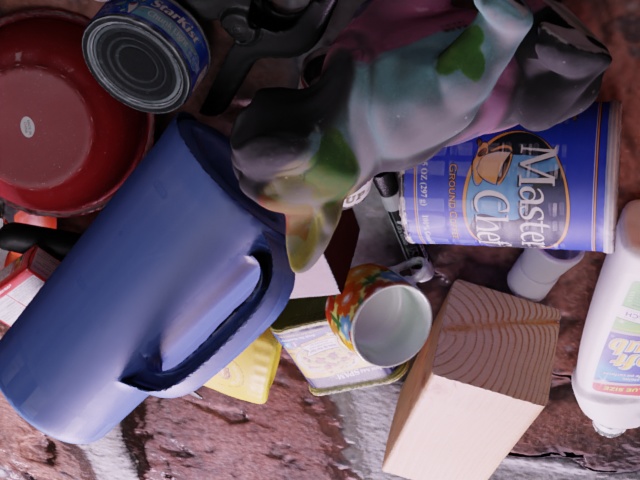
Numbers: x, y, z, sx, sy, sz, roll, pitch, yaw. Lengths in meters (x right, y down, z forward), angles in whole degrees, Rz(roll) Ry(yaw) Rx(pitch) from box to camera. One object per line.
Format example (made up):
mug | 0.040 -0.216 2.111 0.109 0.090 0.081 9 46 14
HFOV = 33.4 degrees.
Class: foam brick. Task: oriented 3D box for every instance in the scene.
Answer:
foam brick | -0.006 0.001 0.845 0.053 0.078 0.051 -6 131 21

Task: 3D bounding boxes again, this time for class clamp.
clamp | -0.060 -0.159 0.732 0.172 0.039 0.120 -25 125 38
clamp | -0.149 0.020 0.878 0.210 0.036 0.164 -19 133 21

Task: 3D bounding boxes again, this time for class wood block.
wood block | 0.122 0.131 0.898 0.091 0.090 0.206 17 147 2

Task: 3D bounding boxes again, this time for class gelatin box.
gelatin box | -0.221 0.051 0.872 0.073 0.030 0.089 -31 125 33

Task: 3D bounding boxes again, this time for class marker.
marker | 0.065 -0.015 0.847 0.020 0.020 0.121 -7 131 24

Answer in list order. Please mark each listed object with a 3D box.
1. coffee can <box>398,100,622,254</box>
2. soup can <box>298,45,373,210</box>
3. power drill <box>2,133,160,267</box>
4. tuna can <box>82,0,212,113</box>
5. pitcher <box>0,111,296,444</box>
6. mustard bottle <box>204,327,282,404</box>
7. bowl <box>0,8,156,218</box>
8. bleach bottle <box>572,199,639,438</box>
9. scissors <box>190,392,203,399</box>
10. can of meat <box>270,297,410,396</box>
coffee can | 0.133 -0.045 0.733 0.140 0.102 0.103 3 134 16
soup can | 0.013 -0.079 0.764 0.068 0.068 0.102 16 137 3
power drill | -0.210 -0.028 0.901 0.184 0.057 0.188 8 134 6
tuna can | -0.121 -0.130 0.741 0.086 0.033 0.086 16 141 14
pitcher | -0.123 0.041 0.773 0.145 0.149 0.243 43 105 -3
mustard bottle | -0.132 0.089 0.989 0.191 0.058 0.096 16 136 4
bowl | -0.206 -0.087 0.788 0.162 0.055 0.162 1 107 2
bleach bottle | 0.261 0.079 0.846 0.102 0.068 0.251 9 138 9
scissors | -0.216 0.110 1.069 0.096 0.016 0.201 -22 123 36
can of meat | 0.017 0.084 0.935 0.102 0.057 0.084 -15 125 29
